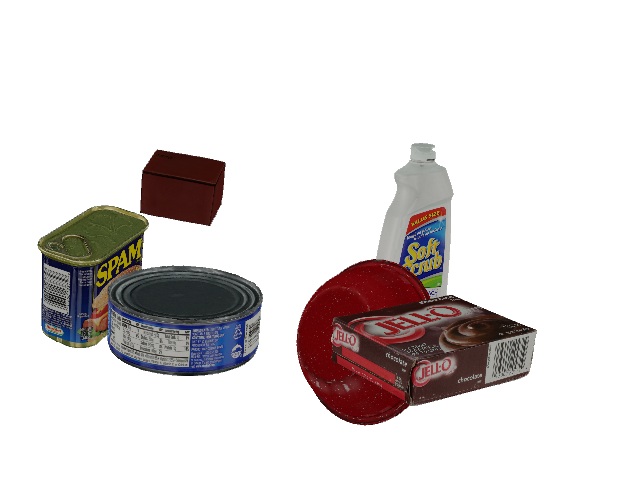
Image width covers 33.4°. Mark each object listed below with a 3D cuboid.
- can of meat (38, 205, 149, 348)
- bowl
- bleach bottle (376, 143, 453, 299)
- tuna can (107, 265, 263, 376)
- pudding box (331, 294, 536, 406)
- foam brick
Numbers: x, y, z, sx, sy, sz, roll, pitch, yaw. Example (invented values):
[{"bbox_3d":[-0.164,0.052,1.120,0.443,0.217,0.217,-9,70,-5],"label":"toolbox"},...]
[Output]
[{"bbox_3d":[-0.189,0.030,0.891,0.057,0.084,0.102,17,28,17],"label":"can of meat"},{"bbox_3d":[0.030,0.093,1.015,0.162,0.162,0.055,0,-11,41],"label":"bowl"},{"bbox_3d":[0.114,0.003,1.347,0.102,0.251,0.068,-3,16,-18],"label":"bleach bottle"},{"bbox_3d":[-0.076,0.044,0.595,0.086,0.034,0.086,4,17,-2],"label":"tuna can"},{"bbox_3d":[0.077,0.073,0.739,0.113,0.039,0.090,-6,18,-35],"label":"pudding box"},{"bbox_3d":[-0.142,-0.055,1.109,0.078,0.051,0.053,11,31,5],"label":"foam brick"}]
